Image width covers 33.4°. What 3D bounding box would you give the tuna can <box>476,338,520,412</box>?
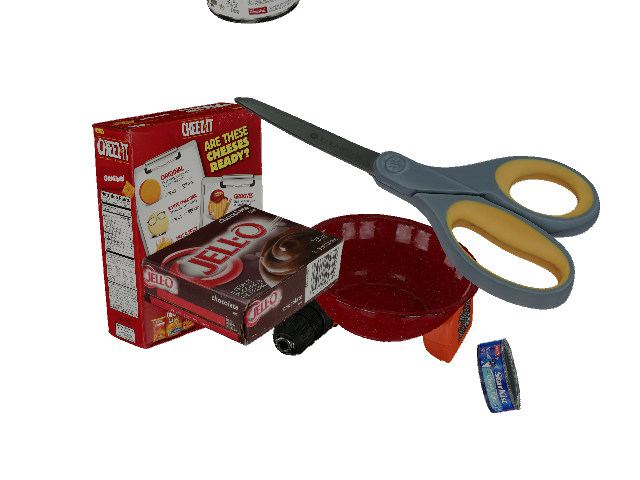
[{"bbox_3d":[0.212,0.162,1.272,0.034,0.086,0.086,-12,-3,16],"label":"tuna can"}]

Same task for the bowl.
[{"bbox_3d":[0.056,0.040,0.929,0.162,0.055,0.162,5,31,-3],"label":"bowl"}]

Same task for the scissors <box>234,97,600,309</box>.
[{"bbox_3d":[0.056,-0.040,0.547,0.096,0.016,0.202,-35,61,-27],"label":"scissors"}]

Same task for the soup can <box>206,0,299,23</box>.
[{"bbox_3d":[-0.049,-0.206,0.713,0.068,0.102,0.068,-2,41,2],"label":"soup can"}]

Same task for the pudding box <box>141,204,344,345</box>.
[{"bbox_3d":[-0.052,0.020,0.727,0.090,0.039,0.113,21,31,29],"label":"pudding box"}]

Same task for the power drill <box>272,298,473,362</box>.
[{"bbox_3d":[0.060,0.080,1.149,0.188,0.057,0.184,9,29,22],"label":"power drill"}]

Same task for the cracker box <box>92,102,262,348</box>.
[{"bbox_3d":[-0.136,-0.020,1.056,0.072,0.214,0.163,13,21,42],"label":"cracker box"}]
